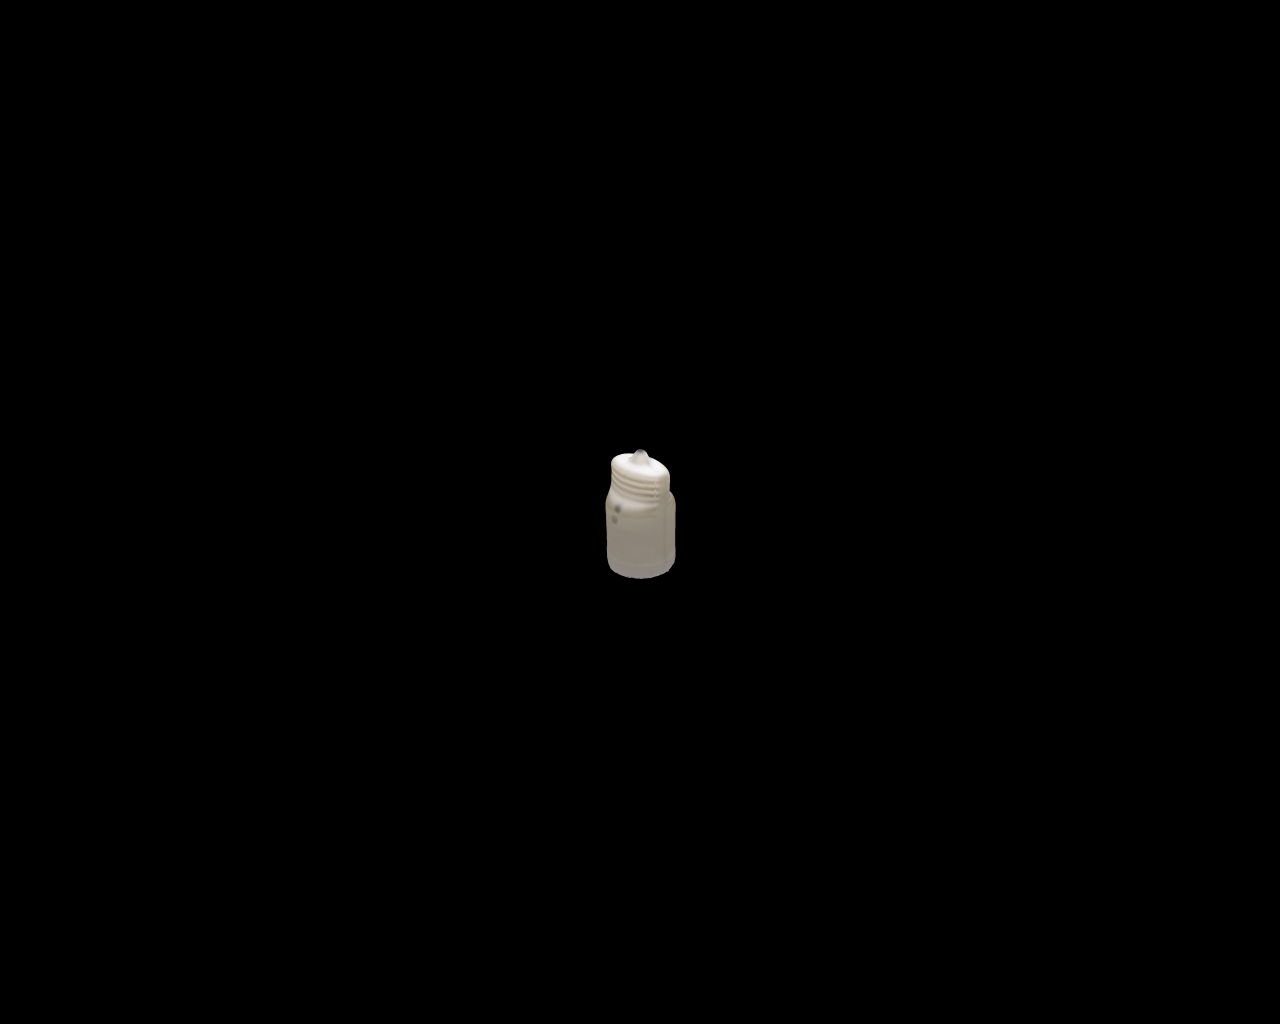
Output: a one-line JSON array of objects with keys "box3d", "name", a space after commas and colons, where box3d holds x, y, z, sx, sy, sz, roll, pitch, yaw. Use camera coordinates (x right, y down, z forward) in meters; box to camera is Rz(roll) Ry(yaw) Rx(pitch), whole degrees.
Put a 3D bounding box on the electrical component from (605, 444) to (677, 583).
[{"box3d": [0.001, -0.003, 0.650, 0.043, 0.080, 0.043, 0, 28, 0], "name": "electrical component"}]
